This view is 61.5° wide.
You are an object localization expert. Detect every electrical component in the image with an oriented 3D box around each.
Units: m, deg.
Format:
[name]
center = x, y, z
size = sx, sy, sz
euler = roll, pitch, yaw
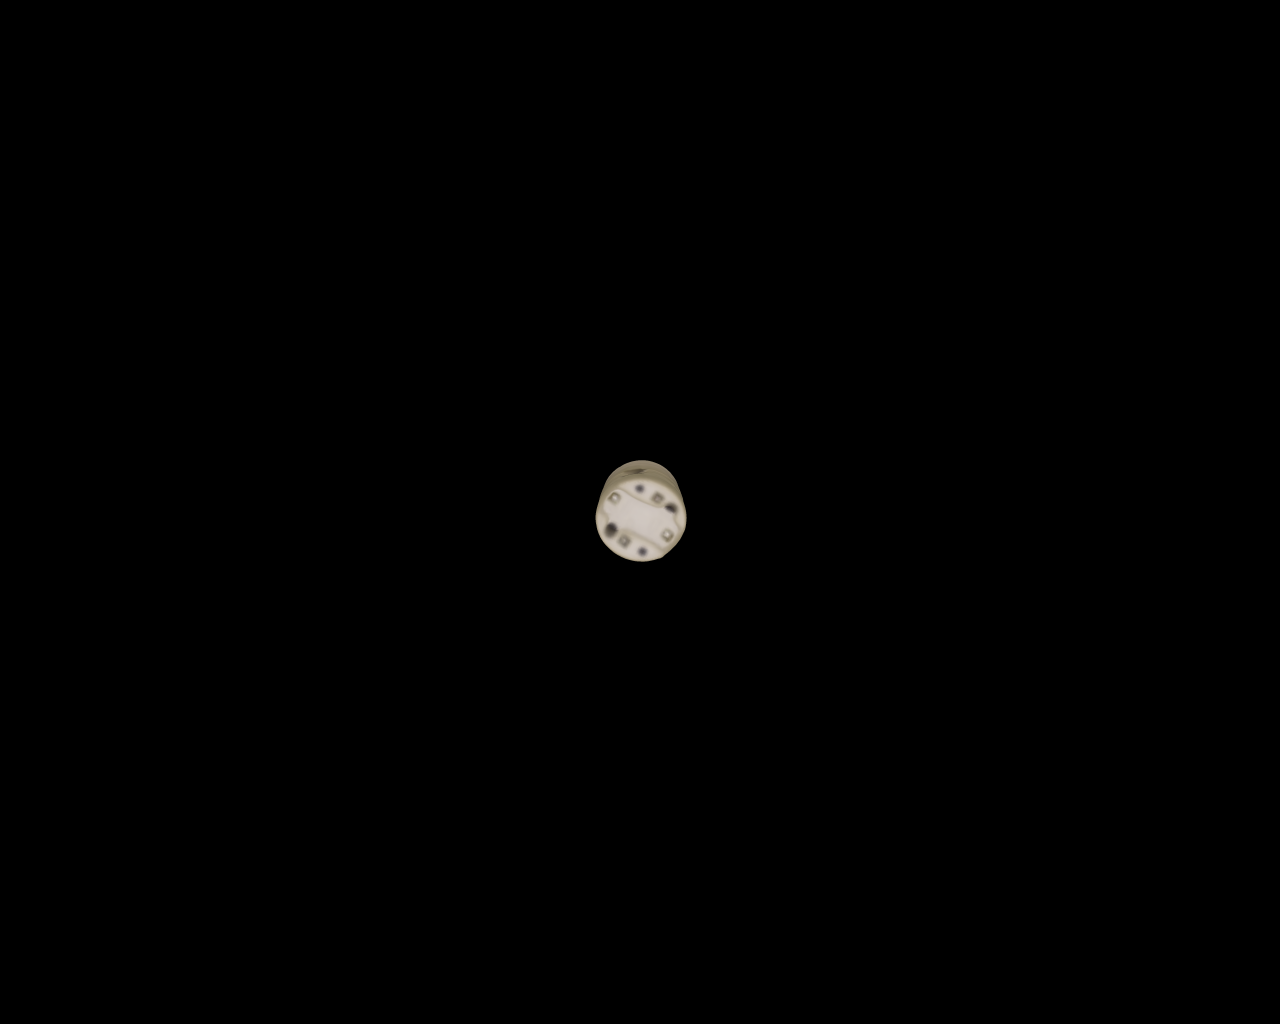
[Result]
[electrical component]
center = 0.001, -0.003, 0.650
size = 0.055, 0.055, 0.047
euler = 0, 19, 0
